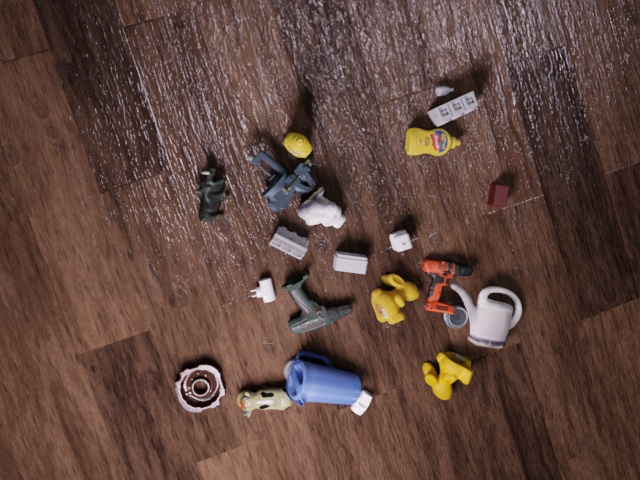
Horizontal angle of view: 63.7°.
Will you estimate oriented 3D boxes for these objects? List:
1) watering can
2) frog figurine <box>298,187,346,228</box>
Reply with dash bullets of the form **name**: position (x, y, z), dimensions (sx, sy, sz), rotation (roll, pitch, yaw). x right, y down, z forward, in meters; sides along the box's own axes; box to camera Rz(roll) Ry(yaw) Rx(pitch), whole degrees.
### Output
- **watering can**: position (0.581, 0.269, 1.835), dimensions (0.346, 0.104, 0.224), rotation (12, 90, -25)
- **frog figurine**: position (0.005, -0.089, 1.773), dimensions (0.136, 0.125, 0.158), rotation (-30, 107, 29)
